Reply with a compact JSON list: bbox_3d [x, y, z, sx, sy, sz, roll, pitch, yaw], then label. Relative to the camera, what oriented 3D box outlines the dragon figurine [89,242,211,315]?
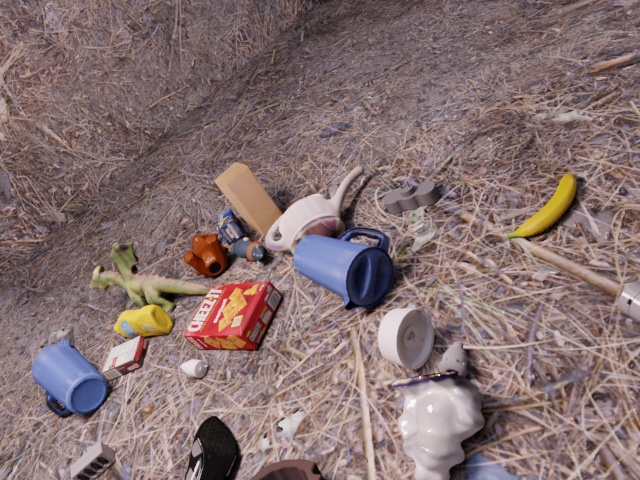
[{"bbox_3d":[-0.523,0.105,1.517,0.407,0.239,0.125,-17,32,29],"label":"dragon figurine"}]

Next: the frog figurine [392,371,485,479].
[{"bbox_3d":[0.190,0.291,0.804,0.137,0.121,0.162,-14,73,16],"label":"frog figurine"}]

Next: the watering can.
[{"bbox_3d":[0.004,-0.070,1.392,0.348,0.102,0.228,-35,34,0],"label":"watering can"}]
